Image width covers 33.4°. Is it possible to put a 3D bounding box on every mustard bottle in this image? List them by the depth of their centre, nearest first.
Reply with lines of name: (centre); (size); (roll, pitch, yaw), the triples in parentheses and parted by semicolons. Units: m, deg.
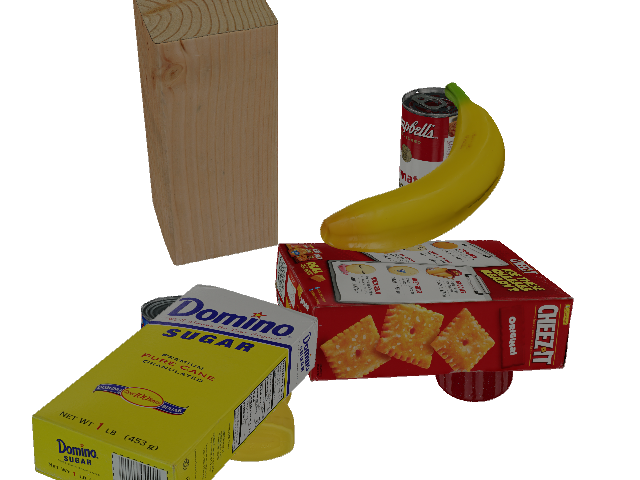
mustard bottle: (-0.082, 0.182, 1.271); (0.096, 0.058, 0.191); (-3, 27, -2)

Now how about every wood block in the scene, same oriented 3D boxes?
wood block: (-0.087, -0.092, 0.826); (0.090, 0.206, 0.090); (-11, 43, -14)

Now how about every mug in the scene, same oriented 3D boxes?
mug: (0.166, 0.106, 1.115); (0.093, 0.081, 0.117); (15, 38, 28)

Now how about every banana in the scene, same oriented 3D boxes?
banana: (0.073, -0.038, 0.686); (0.070, 0.037, 0.197); (23, 41, 18)

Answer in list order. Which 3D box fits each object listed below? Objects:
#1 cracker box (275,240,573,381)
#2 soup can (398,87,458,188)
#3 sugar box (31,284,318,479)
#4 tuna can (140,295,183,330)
cracker box: (0.079, 0.055, 0.906); (0.213, 0.072, 0.164); (-1, 17, -12)
soup can: (0.114, -0.095, 1.080); (0.068, 0.102, 0.068); (0, 31, 0)
sugar box: (-0.079, 0.087, 0.635); (0.093, 0.048, 0.176); (15, 31, 20)
tuna can: (-0.124, 0.080, 0.988); (0.086, 0.034, 0.086); (5, 15, -1)
